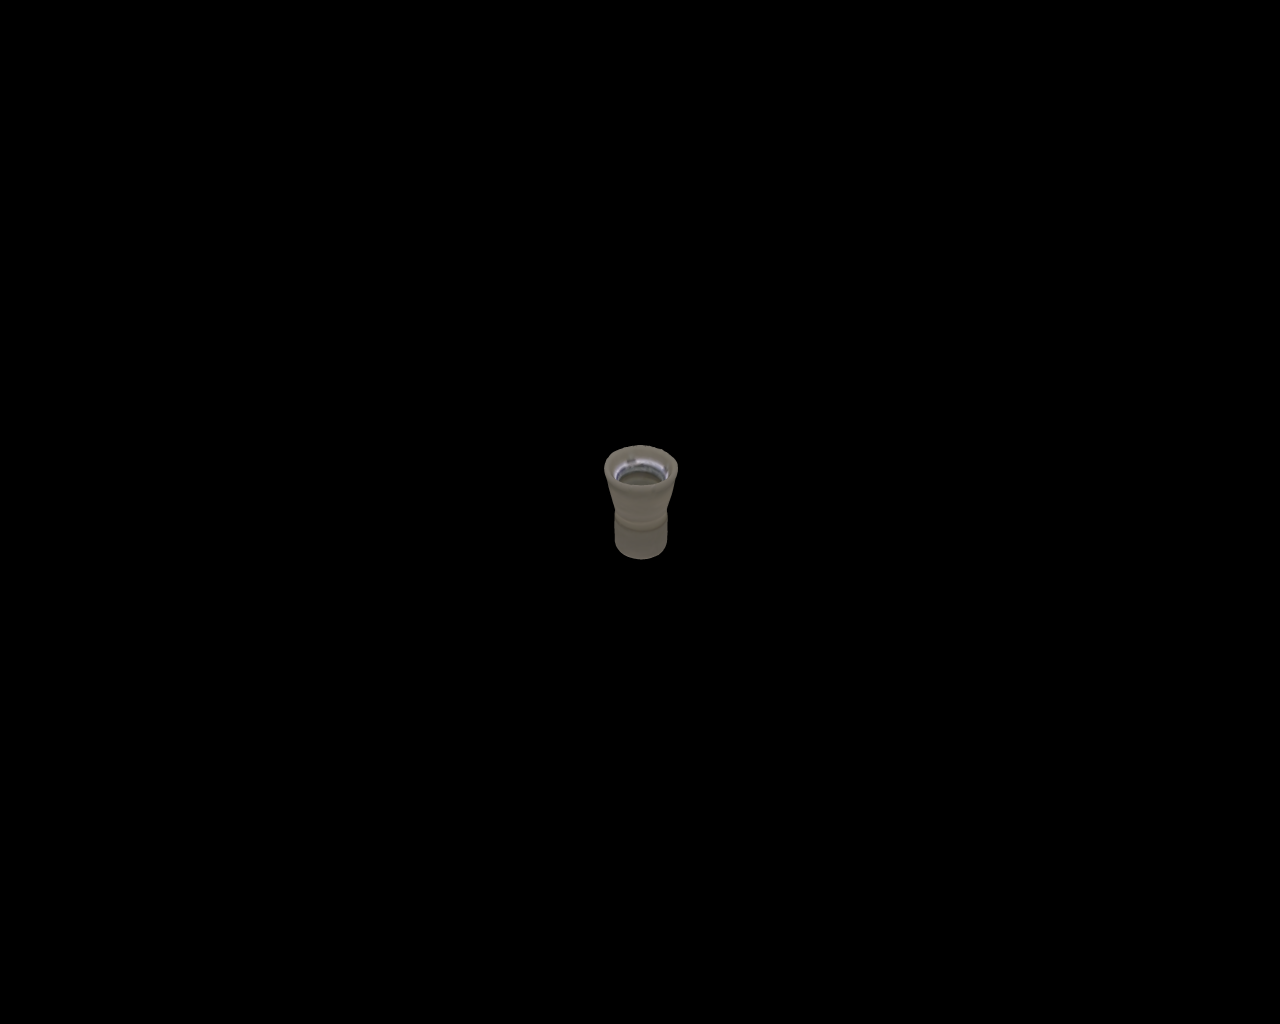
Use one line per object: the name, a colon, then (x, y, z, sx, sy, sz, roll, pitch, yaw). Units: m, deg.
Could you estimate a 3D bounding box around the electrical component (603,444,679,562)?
electrical component: (0.001, -0.003, 0.650, 0.044, 0.065, 0.044, 0, 39, 0)
